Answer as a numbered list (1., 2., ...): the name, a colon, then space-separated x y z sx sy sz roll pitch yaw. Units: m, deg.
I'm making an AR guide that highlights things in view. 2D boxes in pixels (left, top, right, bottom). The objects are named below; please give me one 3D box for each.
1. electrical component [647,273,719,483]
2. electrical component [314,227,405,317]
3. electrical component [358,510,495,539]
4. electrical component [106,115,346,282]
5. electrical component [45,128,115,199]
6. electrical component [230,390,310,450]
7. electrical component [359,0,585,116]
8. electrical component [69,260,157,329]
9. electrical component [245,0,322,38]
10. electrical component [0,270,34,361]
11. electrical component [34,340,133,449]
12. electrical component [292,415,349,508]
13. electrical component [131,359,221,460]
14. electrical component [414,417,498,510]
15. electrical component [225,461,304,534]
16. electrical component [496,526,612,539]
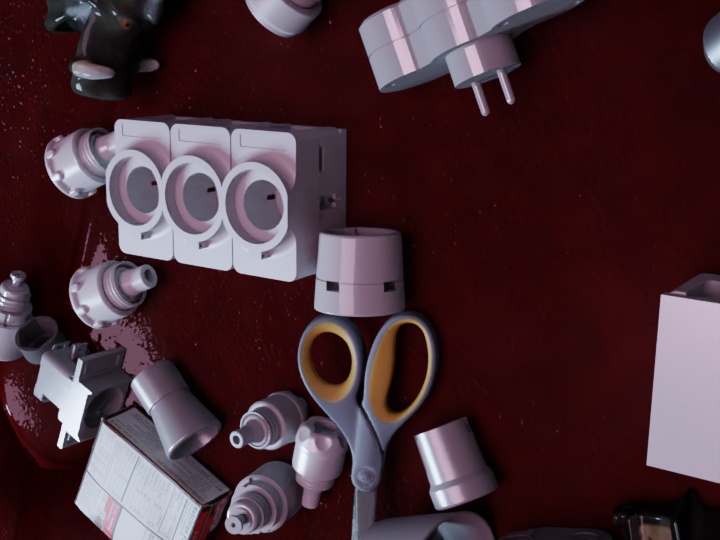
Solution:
1. electrical component: 0.221 0.059 0.506 0.150 0.062 0.089 10 106 33
2. electrical component: 0.000 0.000 0.650 0.055 0.055 0.047 6 100 33
3. electrical component: 0.038 0.193 0.641 0.064 0.099 0.099 -9 95 42
4. electrical component: -0.088 -0.050 0.693 0.150 0.062 0.089 9 105 33
5. electrical component: -0.190 -0.082 0.768 0.062 0.048 0.048 -21 88 29
6. electrical component: -0.062 0.103 0.710 0.035 0.061 0.035 8 105 33
7. electrical component: 0.062 -0.119 0.569 0.138 0.052 0.073 -20 89 49
8. electrical component: -0.175 0.013 0.779 0.062 0.048 0.048 -20 89 29
9. electrical component: -0.036 -0.172 0.641 0.055 0.045 0.045 -39 78 34
10. electrical component: -0.281 0.036 0.858 0.040 0.040 0.078 34 118 24
11. electrical component: -0.214 0.091 0.824 0.064 0.042 0.081 33 116 28
12. electrical component: -0.028 0.129 0.709 0.035 0.035 0.061 24 115 28
13. electrical component: -0.135 0.097 0.772 0.065 0.044 0.044 53 124 19
14. electrical component: 0.056 0.116 0.646 0.040 0.040 0.046 -27 80 35
15. electrical component: -0.066 0.156 0.719 0.040 0.078 0.040 4 100 21
16. electrical component: 0.107 0.177 0.601 0.080 0.080 0.051 -7 90 35
